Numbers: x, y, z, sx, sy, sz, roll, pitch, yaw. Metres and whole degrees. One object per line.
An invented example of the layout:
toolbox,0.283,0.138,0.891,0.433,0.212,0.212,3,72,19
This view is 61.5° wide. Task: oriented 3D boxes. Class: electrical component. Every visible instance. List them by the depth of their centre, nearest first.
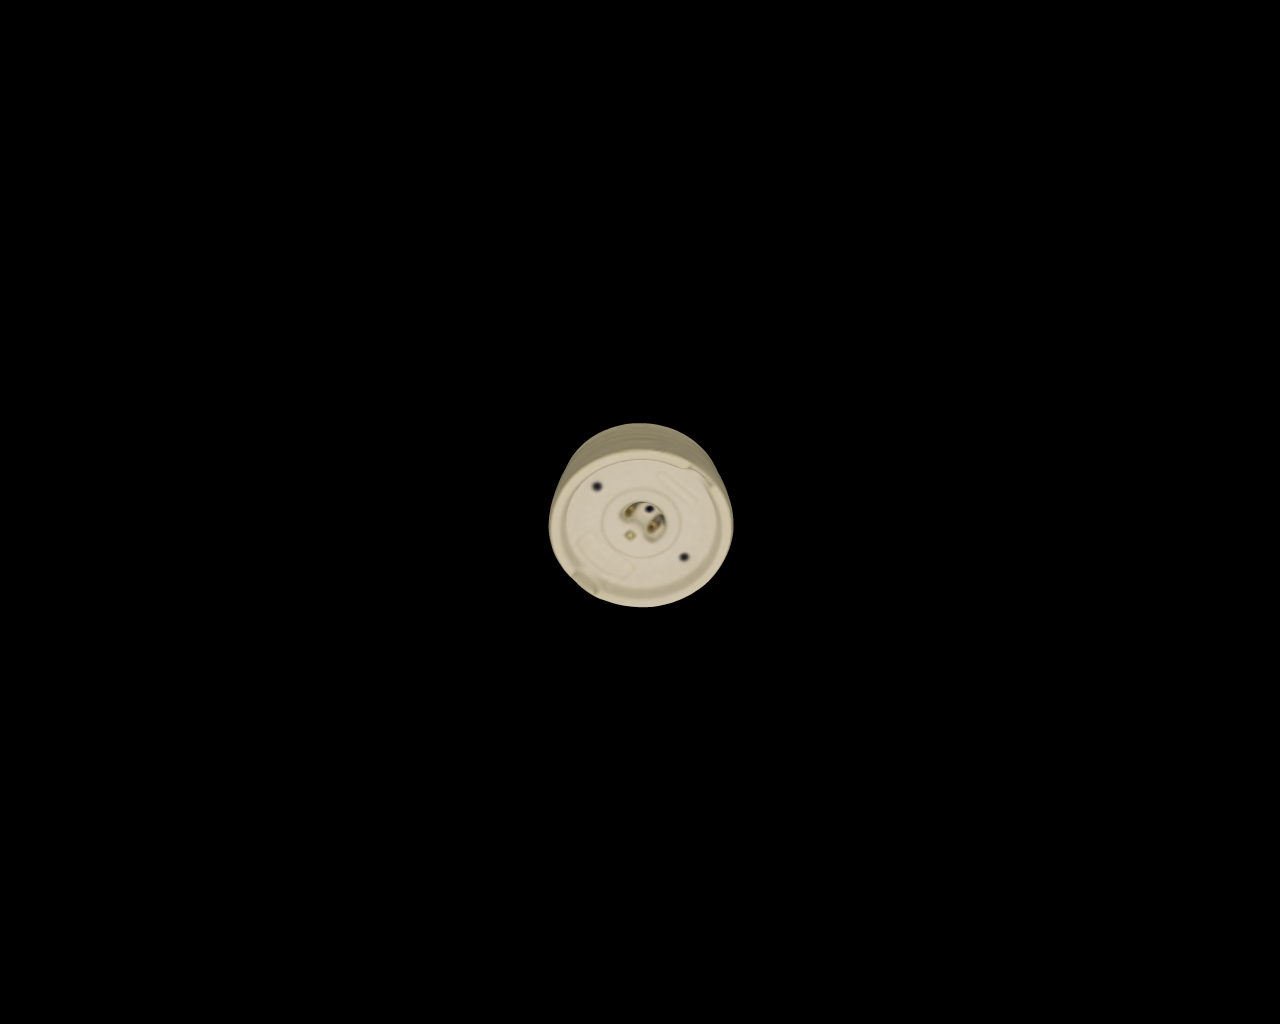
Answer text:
electrical component,0.001,-0.003,0.650,0.108,0.108,0.060,0,29,0
